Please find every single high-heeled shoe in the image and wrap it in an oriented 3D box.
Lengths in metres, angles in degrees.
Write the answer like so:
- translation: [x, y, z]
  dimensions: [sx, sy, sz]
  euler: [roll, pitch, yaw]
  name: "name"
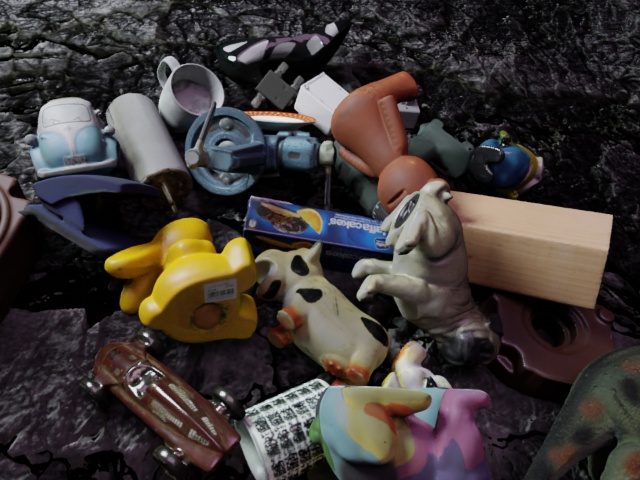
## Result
- translation: [-0.064, -0.354, 0.966]
  dimensions: [0.145, 0.086, 0.249]
  euler: [42, 69, 3]
  name: "high-heeled shoe"

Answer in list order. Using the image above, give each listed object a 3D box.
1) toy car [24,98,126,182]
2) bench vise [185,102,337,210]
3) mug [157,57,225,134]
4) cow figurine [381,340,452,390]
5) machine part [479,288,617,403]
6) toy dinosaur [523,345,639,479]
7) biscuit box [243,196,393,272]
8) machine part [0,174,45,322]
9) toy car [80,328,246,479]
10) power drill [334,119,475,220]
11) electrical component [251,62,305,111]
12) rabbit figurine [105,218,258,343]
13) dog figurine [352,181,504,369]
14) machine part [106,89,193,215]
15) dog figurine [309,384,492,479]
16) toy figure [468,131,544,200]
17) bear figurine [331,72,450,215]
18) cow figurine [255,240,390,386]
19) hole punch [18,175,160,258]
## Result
- translation: [-0.319, -0.134, 0.705]
  dimensions: [0.109, 0.102, 0.162]
  euler: [-10, 20, -17]
  name: "toy car"
- translation: [-0.096, -0.112, 0.724]
  dimensions: [0.224, 0.128, 0.240]
  euler: [17, 14, 10]
  name: "bench vise"
- translation: [-0.209, -0.211, 0.807]
  dimensions: [0.109, 0.107, 0.081]
  euler: [50, 57, -10]
  name: "mug"
- translation: [0.097, 0.192, 0.581]
  dimensions: [0.098, 0.068, 0.167]
  euler: [31, 56, 5]
  name: "cow figurine"
- translation: [0.293, 0.119, 0.692]
  dimensions: [0.179, 0.056, 0.179]
  euler: [5, 51, -7]
  name: "machine part"
- translation: [0.354, 0.178, 0.582]
  dimensions: [0.405, 0.131, 0.192]
  euler: [-3, 70, -23]
  name: "toy dinosaur"
- translation: [-0.001, -0.002, 0.722]
  dimensions: [0.203, 0.062, 0.059]
  euler: [9, 52, -5]
  name: "biscuit box"
- translation: [-0.441, 0.007, 0.603]
  dimensions: [0.201, 0.087, 0.201]
  euler: [12, 50, -5]
  name: "machine part"
- translation: [-0.159, 0.153, 0.529]
  dimensions: [0.202, 0.053, 0.089]
  euler: [22, 49, 39]
  name: "toy car"
- translation: [0.142, -0.095, 0.827]
  dimensions: [0.207, 0.085, 0.232]
  euler: [-31, 61, -23]
  name: "power drill"
- translation: [-0.073, -0.251, 0.912]
  dimensions: [0.063, 0.021, 0.094]
  euler: [39, 86, -15]
  name: "electrical component"
- translation: [-0.162, 0.041, 0.640]
  dimensions: [0.162, 0.121, 0.173]
  euler: [-15, 42, -12]
  name: "rabbit figurine"
- translation: [0.156, 0.045, 0.630]
  dimensions: [0.190, 0.172, 0.121]
  euler: [30, 23, -9]
  name: "dog figurine"
- translation: [-0.244, -0.127, 0.761]
  dimensions: [0.079, 0.079, 0.243]
  euler: [-17, 56, -24]
  name: "machine part"
- translation: [0.086, 0.237, 0.462]
  dimensions: [0.191, 0.108, 0.219]
  euler: [5, 72, -15]
  name: "dog figurine"
- translation: [0.288, -0.119, 0.834]
  dimensions: [0.180, 0.082, 0.089]
  euler: [0, 57, -48]
  name: "toy figure"
- translation: [0.106, -0.114, 0.716]
  dimensions: [0.132, 0.120, 0.196]
  euler: [-25, 71, -42]
  name: "bear figurine"
- translation: [-0.001, 0.080, 0.638]
  dimensions: [0.195, 0.085, 0.127]
  euler: [39, 44, 11]
  name: "cow figurine"
- translation: [-0.267, -0.044, 0.642]
  dimensions: [0.116, 0.092, 0.142]
  euler: [26, 7, 5]
  name: "hole punch"
